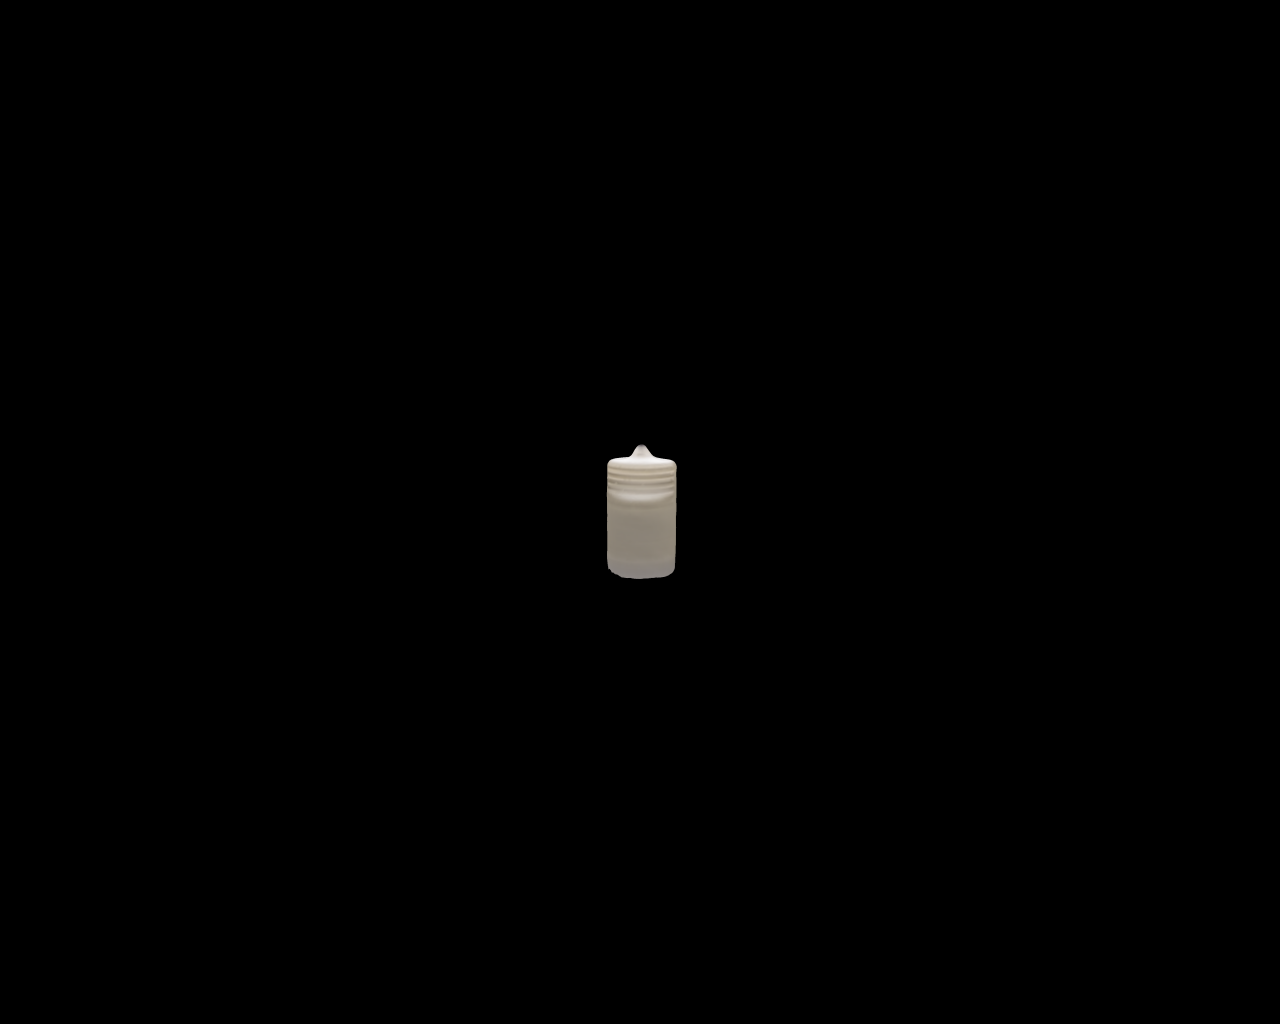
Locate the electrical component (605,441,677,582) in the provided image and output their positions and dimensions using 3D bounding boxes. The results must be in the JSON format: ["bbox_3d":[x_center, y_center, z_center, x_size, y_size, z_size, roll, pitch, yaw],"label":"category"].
[{"bbox_3d":[0.001,-0.003,0.650,0.043,0.080,0.043,0,14,0],"label":"electrical component"}]
